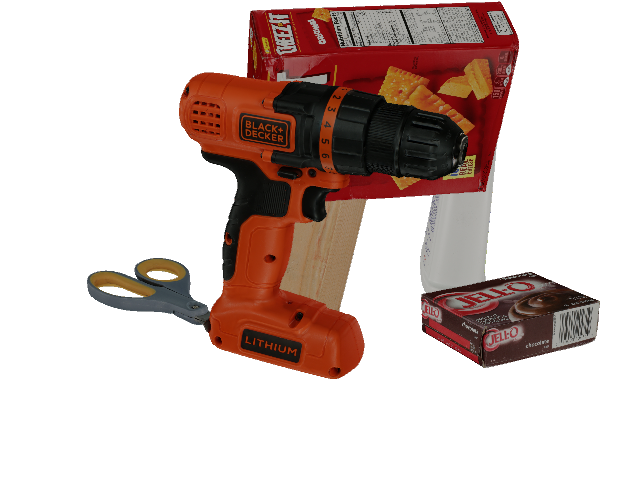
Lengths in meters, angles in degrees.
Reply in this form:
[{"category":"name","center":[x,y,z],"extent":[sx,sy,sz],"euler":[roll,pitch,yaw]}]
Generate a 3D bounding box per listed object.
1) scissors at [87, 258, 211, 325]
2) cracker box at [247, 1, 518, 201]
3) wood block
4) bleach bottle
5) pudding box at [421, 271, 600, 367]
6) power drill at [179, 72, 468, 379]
[{"category":"scissors","center":[-0.101,0.051,0.893],"extent":[0.202,0.016,0.096],"euler":[13,26,22]},{"category":"cracker box","center":[0.047,-0.112,0.904],"extent":[0.213,0.072,0.164],"euler":[-4,-44,-10]},{"category":"wood block","center":[-0.018,0.016,1.253],"extent":[0.090,0.206,0.090],"euler":[20,21,18]},{"category":"bleach bottle","center":[0.148,-0.069,1.089],"extent":[0.068,0.251,0.102],"euler":[3,30,-1]},{"category":"pudding box","center":[0.150,0.061,0.851],"extent":[0.113,0.039,0.090],"euler":[-8,18,-25]},{"category":"power drill","center":[-0.003,-0.009,0.681],"extent":[0.185,0.188,0.057],"euler":[13,25,21]}]
